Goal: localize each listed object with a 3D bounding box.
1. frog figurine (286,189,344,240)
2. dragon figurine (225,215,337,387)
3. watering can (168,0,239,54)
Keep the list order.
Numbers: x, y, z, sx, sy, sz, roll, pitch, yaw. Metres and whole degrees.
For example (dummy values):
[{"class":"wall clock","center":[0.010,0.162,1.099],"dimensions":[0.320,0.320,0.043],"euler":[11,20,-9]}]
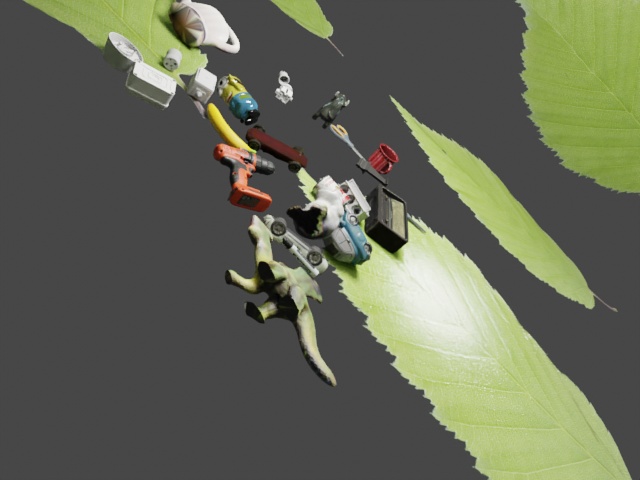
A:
[{"class":"frog figurine","center":[0.004,-0.070,1.381],"dimensions":[0.136,0.122,0.161],"euler":[-26,3,30]},{"class":"dragon figurine","center":[-0.056,0.117,1.140],"dimensions":[0.120,0.413,0.244],"euler":[-42,-12,24]},{"class":"watering can","center":[-0.411,-0.740,1.695],"dimensions":[0.102,0.348,0.227],"euler":[-44,-4,32]}]
